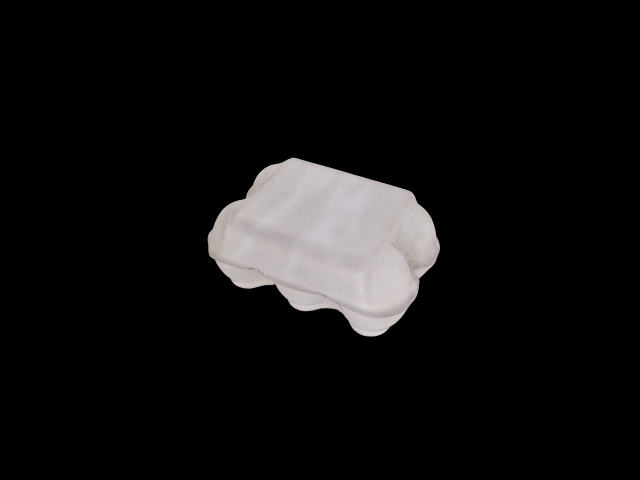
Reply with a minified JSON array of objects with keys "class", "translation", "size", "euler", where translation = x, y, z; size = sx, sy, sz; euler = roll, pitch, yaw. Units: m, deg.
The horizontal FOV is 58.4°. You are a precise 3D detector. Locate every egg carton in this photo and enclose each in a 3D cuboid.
[{"class":"egg carton","translation":[0.004,0.001,0.400],"size":[0.150,0.069,0.107],"euler":[18,44,19]}]
